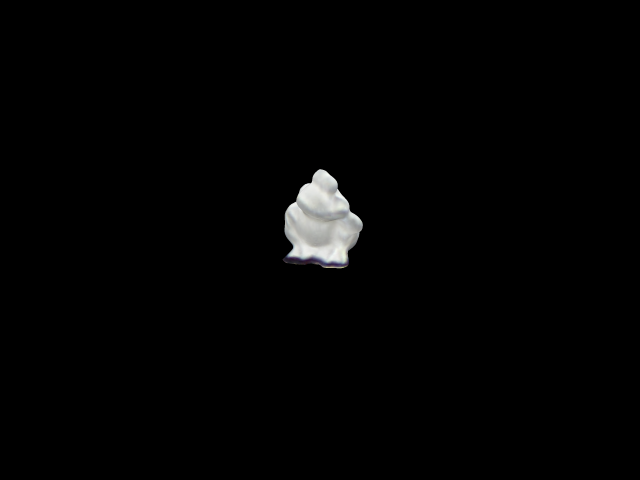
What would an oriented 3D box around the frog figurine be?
[{"bbox_3d":[0.003,-0.043,0.850,0.138,0.157,0.124,15,24,37],"label":"frog figurine"}]
